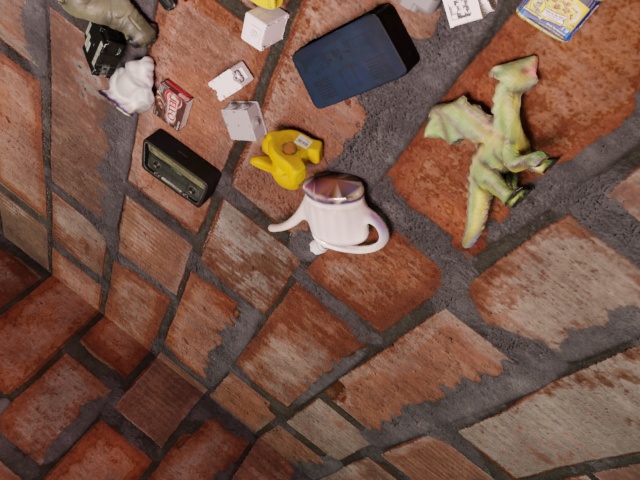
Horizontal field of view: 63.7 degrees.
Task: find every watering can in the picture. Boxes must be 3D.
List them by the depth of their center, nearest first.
[{"bbox_3d":[0.004,-0.065,1.283,0.348,0.106,0.219,11,133,23],"label":"watering can"}]

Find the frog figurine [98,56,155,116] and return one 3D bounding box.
[{"bbox_3d":[-0.483,-0.416,1.357,0.139,0.122,0.158,45,103,25],"label":"frog figurine"}]

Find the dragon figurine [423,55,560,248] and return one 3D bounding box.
[{"bbox_3d":[0.304,-0.169,0.999,0.245,0.124,0.401,48,140,16],"label":"dragon figurine"}]
